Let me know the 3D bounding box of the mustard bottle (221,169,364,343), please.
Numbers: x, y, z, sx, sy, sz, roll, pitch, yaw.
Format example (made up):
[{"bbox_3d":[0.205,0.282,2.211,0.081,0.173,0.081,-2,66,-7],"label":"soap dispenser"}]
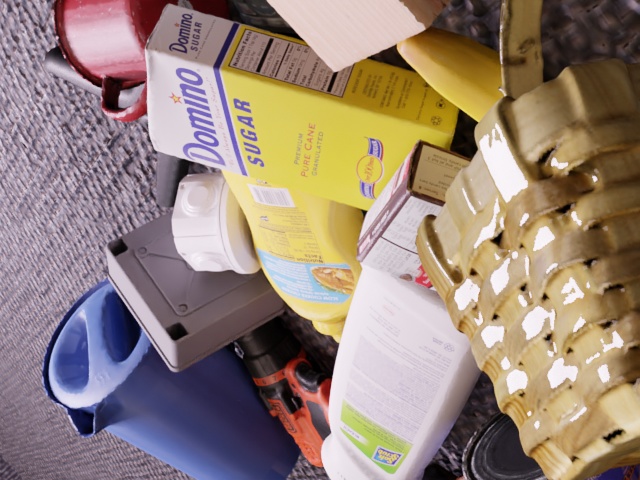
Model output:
[{"bbox_3d":[-0.005,0.001,0.755,0.096,0.058,0.191,8,134,32],"label":"mustard bottle"}]

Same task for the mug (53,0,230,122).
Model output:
[{"bbox_3d":[-0.116,-0.134,0.697,0.082,0.117,0.093,4,169,46],"label":"mug"}]

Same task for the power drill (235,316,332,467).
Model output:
[{"bbox_3d":[0.008,0.118,0.890,0.188,0.057,0.184,-2,123,58],"label":"power drill"}]

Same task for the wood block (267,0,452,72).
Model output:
[{"bbox_3d":[-0.018,-0.185,0.469,0.206,0.090,0.091,45,160,-15],"label":"wood block"}]

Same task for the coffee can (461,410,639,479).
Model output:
[{"bbox_3d":[0.169,0.177,0.684,0.103,0.102,0.140,-7,120,57],"label":"coffee can"}]

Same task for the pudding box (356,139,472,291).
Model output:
[{"bbox_3d":[0.087,-0.002,0.598,0.113,0.039,0.090,18,149,-9],"label":"pudding box"}]

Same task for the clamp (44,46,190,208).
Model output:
[{"bbox_3d":[-0.124,-0.101,0.814,0.164,0.036,0.210,48,151,-18],"label":"clamp"}]

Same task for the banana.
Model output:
[{"bbox_3d":[0.118,-0.038,0.530,0.198,0.069,0.037,52,129,12],"label":"banana"}]

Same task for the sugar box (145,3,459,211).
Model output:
[{"bbox_3d":[-0.012,-0.070,0.620,0.176,0.048,0.093,14,146,4],"label":"sugar box"}]

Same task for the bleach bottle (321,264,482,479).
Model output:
[{"bbox_3d":[0.047,0.103,0.738,0.103,0.068,0.251,35,134,17],"label":"bleach bottle"}]

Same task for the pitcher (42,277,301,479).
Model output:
[{"bbox_3d":[-0.120,0.134,0.975,0.242,0.149,0.145,45,179,-40],"label":"pitcher"}]
